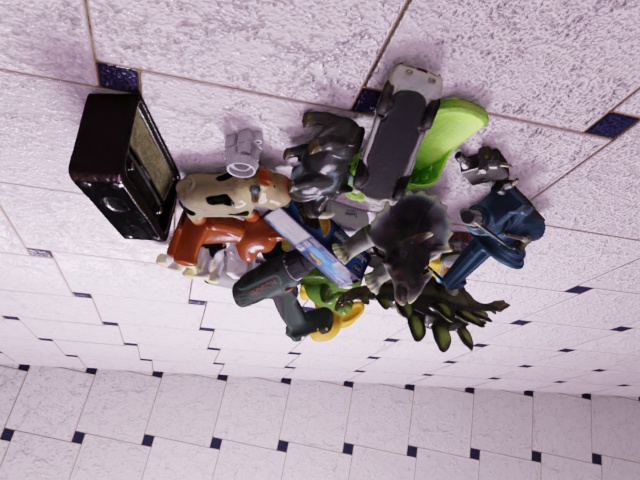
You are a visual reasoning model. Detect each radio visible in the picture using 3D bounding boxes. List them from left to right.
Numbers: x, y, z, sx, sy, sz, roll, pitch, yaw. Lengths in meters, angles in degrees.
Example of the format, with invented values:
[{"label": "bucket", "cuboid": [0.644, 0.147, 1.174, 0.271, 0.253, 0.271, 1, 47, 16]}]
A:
[{"label": "radio", "cuboid": [-0.274, -0.094, 0.784, 0.073, 0.131, 0.229, 3, 156, 4]}]

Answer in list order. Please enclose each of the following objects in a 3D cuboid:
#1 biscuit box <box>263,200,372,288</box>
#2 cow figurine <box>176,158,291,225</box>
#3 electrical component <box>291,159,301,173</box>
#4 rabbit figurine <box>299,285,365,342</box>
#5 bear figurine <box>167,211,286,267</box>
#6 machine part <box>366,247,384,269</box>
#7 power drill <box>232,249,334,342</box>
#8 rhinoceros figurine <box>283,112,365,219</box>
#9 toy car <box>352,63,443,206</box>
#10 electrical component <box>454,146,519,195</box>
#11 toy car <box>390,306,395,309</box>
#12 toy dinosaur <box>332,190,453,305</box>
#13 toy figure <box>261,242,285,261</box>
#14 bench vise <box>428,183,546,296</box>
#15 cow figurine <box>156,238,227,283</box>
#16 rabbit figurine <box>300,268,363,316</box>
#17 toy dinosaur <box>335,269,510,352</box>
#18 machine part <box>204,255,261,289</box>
[{"label": "biscuit box", "cuboid": [-0.002, -0.003, 0.954, 0.202, 0.063, 0.059, 43, 141, -16]}, {"label": "cow figurine", "cuboid": [-0.139, -0.080, 0.873, 0.195, 0.085, 0.127, -2, 162, 11]}, {"label": "electrical component", "cuboid": [-0.014, -0.107, 0.870, 0.063, 0.021, 0.094, -14, 152, 34]}, {"label": "rabbit figurine", "cuboid": [0.020, 0.167, 1.313, 0.162, 0.173, 0.122, 12, 151, -11]}, {"label": "bear figurine", "cuboid": [-0.171, 0.002, 1.014, 0.196, 0.132, 0.120, 21, 179, -28]}, {"label": "machine part", "cuboid": [0.109, 0.034, 1.165, 0.084, 0.039, 0.138, -18, 148, 29]}, {"label": "power drill", "cuboid": [-0.047, 0.113, 1.101, 0.232, 0.086, 0.207, -21, 132, 16]}, {"label": "rhinoceros figurine", "cuboid": [0.005, -0.105, 0.787, 0.112, 0.073, 0.190, -1, 145, -21]}, {"label": "toy car", "cuboid": [0.097, -0.127, 0.695, 0.074, 0.056, 0.201, 18, 133, 1]}, {"label": "electrical component", "cuboid": [0.257, -0.106, 0.820, 0.078, 0.045, 0.102, -12, 153, 27]}, {"label": "toy car", "cuboid": [0.227, 0.121, 1.334, 0.202, 0.053, 0.089, -15, 136, 36]}, {"label": "toy dinosaur", "cuboid": [0.154, -0.014, 0.910, 0.192, 0.131, 0.405, -36, 179, 26]}, {"label": "toy figure", "cuboid": [-0.083, 0.036, 1.160, 0.058, 0.064, 0.154, -39, 157, -1]}, {"label": "bench vise", "cuboid": [0.287, 0.013, 0.941, 0.223, 0.129, 0.240, -7, 140, -49]}, {"label": "cow figurine", "cuboid": [-0.276, 0.031, 1.143, 0.168, 0.098, 0.068, 12, 168, 30]}, {"label": "rabbit figurine", "cuboid": [0.030, 0.077, 1.186, 0.159, 0.121, 0.170, 27, 157, -11]}, {"label": "toy dinosaur", "cuboid": [0.207, 0.120, 1.046, 0.471, 0.199, 0.105, 8, 118, -27]}, {"label": "machine part", "cuboid": [-0.178, 0.081, 1.249, 0.243, 0.079, 0.079, 15, 154, -29]}]
